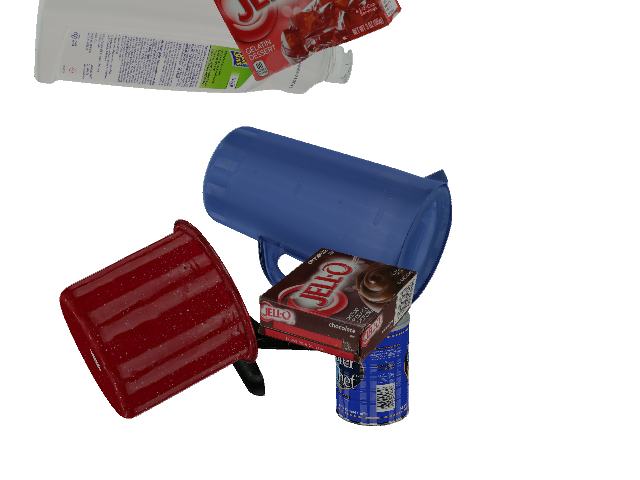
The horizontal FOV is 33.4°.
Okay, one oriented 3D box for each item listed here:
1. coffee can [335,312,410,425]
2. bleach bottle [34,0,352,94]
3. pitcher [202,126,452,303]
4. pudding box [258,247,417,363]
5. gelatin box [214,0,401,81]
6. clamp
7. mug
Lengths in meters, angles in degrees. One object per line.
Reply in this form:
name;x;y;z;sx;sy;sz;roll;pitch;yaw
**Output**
coffee can;0.071;0.167;1.457;0.103;0.140;0.103;-1;17;0
bleach bottle;-0.100;-0.157;0.867;0.250;0.068;0.103;7;-26;-13
pitcher;0.000;-0.023;1.087;0.243;0.145;0.149;21;26;23
pudding box;0.015;0.049;0.852;0.090;0.039;0.113;15;24;22
gelatin box;-0.013;-0.135;0.570;0.089;0.073;0.030;-18;21;28
clamp;-0.098;0.121;1.259;0.210;0.036;0.164;13;23;27
mug;-0.098;0.048;0.614;0.081;0.093;0.117;-28;5;-19
